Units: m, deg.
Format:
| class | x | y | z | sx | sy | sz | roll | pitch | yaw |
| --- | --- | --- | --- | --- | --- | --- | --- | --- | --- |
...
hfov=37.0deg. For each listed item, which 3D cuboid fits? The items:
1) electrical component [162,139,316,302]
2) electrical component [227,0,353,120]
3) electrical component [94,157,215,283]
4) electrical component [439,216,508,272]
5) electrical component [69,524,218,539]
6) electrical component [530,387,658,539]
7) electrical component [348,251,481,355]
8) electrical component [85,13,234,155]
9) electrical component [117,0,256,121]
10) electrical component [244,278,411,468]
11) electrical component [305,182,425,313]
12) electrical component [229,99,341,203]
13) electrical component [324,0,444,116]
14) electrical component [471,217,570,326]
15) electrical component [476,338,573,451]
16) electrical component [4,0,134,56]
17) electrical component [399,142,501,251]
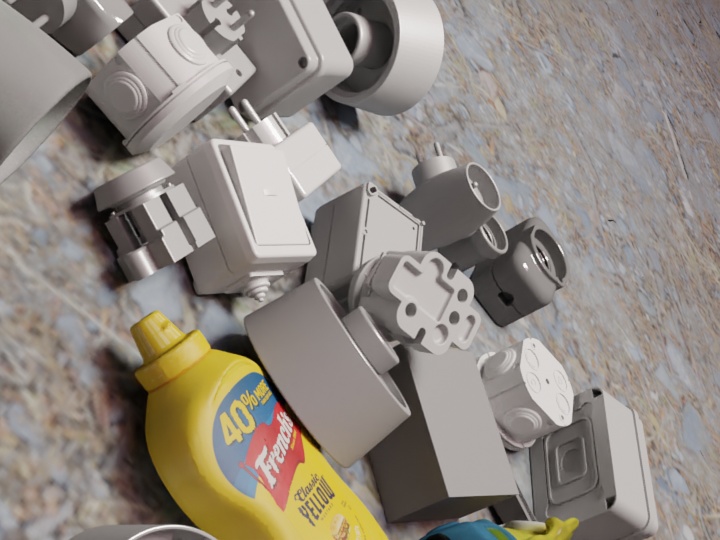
| class | x | y | z | sx | sy | sz | roll | pitch | yaw |
| --- | --- | --- | --- | --- | --- | --- | --- | --- | --- |
| electrical component | -0.071 | -0.028 | 0.661 | 0.062 | 0.061 | 0.096 | -3 | 67 | -55 |
| electrical component | -0.067 | -0.172 | 0.768 | 0.057 | 0.078 | 0.113 | -14 | 76 | -60 |
| electrical component | -0.119 | -0.030 | 0.612 | 0.055 | 0.048 | 0.066 | 63 | 31 | -9 |
| electrical component | 0.094 | -0.022 | 0.899 | 0.040 | 0.046 | 0.040 | 34 | 40 | -35 |
| electrical component | -0.097 | 0.163 | 0.488 | 0.099 | 0.064 | 0.099 | 18 | 62 | -38 |
| electrical component | 0.182 | 0.160 | 0.842 | 0.057 | 0.078 | 0.113 | 35 | 40 | -30 |
| electrical component | 0.029 | 0.019 | 0.678 | 0.078 | 0.057 | 0.058 | 38 | 71 | -33 |
| electrical component | -0.120 | -0.111 | 0.645 | 0.051 | 0.080 | 0.080 | 49 | 33 | -7 |
| electrical component | -0.102 | -0.157 | 0.709 | 0.083 | 0.076 | 0.047 | 50 | 33 | -14 |
| electrical component | -0.012 | 0.054 | 0.632 | 0.108 | 0.060 | 0.108 | 55 | 2 | -3 |
| electrical component | 0.000 | 0.000 | 0.744 | 0.062 | 0.061 | 0.096 | 34 | 48 | -34 |
| electrical component | -0.062 | -0.081 | 0.728 | 0.076 | 0.047 | 0.065 | 56 | 31 | -8 |
| electrical component | 0.006 | -0.179 | 0.853 | 0.060 | 0.108 | 0.108 | 0 | 64 | -48 |
| electrical component | 0.142 | -0.002 | 0.937 | 0.053 | 0.059 | 0.095 | 52 | 33 | -12 |
| electrical component | 0.127 | 0.097 | 0.843 | 0.080 | 0.051 | 0.080 | 34 | 40 | -34 |
| electrical component | -0.182 | -0.162 | 0.629 | 0.077 | 0.044 | 0.079 | 52 | 31 | -19 |
| electrical component | 0.065 | -0.065 | 0.864 | 0.044 | 0.077 | 0.079 | 13 | 54 | -49 |
